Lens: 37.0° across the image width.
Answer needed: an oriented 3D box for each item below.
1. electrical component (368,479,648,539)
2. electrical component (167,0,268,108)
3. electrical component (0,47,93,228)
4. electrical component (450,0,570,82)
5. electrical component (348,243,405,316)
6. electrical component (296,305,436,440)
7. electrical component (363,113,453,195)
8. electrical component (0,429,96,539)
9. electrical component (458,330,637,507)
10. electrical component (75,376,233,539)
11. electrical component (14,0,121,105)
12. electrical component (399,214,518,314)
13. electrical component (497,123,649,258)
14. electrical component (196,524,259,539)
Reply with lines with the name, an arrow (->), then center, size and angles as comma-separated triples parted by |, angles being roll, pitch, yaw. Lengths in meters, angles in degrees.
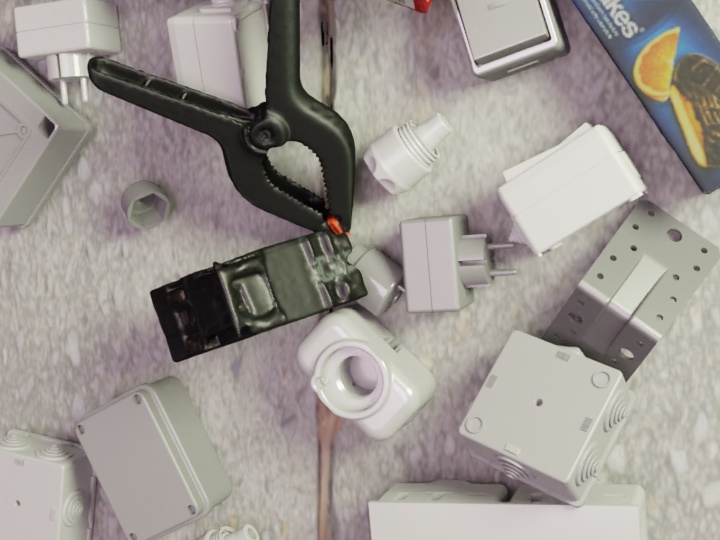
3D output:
electrical component -> 0.108, 0.208, 0.763 | 0.186, 0.060, 0.105 | -3, 95, 19
electrical component -> -0.102, -0.157, 0.782 | 0.061, 0.061, 0.096 | 3, 117, 19
electrical component -> -0.291, -0.107, 0.869 | 0.109, 0.056, 0.108 | 41, 107, 11
electrical component -> 0.096, -0.183, 0.725 | 0.062, 0.061, 0.096 | -17, 90, 20
electrical component -> 0.000, 0.000, 0.789 | 0.078, 0.040, 0.040 | 36, 106, 13
electrical component -> 0.003, 0.075, 0.786 | 0.095, 0.059, 0.053 | 44, 107, 10
electrical component -> 0.037, -0.086, 0.765 | 0.062, 0.043, 0.043 | -38, 83, 17
electrical component -> -0.272, 0.188, 0.898 | 0.100, 0.048, 0.099 | 9, 99, 18
electrical component -> 0.125, 0.097, 0.723 | 0.100, 0.048, 0.099 | 22, 72, 31
electrical component -> -0.164, 0.150, 0.852 | 0.078, 0.057, 0.113 | -28, 86, 19
electrical component -> -0.228, -0.169, 0.846 | 0.066, 0.047, 0.076 | -3, 95, 19
electrical component -> 0.073, -0.006, 0.759 | 0.077, 0.047, 0.065 | -3, 95, 19
electrical component -> 0.136, -0.053, 0.724 | 0.096, 0.062, 0.061 | -33, 85, 19
electrical component -> -0.108, 0.223, 0.848 | 0.062, 0.043, 0.043 | -37, 83, 18
